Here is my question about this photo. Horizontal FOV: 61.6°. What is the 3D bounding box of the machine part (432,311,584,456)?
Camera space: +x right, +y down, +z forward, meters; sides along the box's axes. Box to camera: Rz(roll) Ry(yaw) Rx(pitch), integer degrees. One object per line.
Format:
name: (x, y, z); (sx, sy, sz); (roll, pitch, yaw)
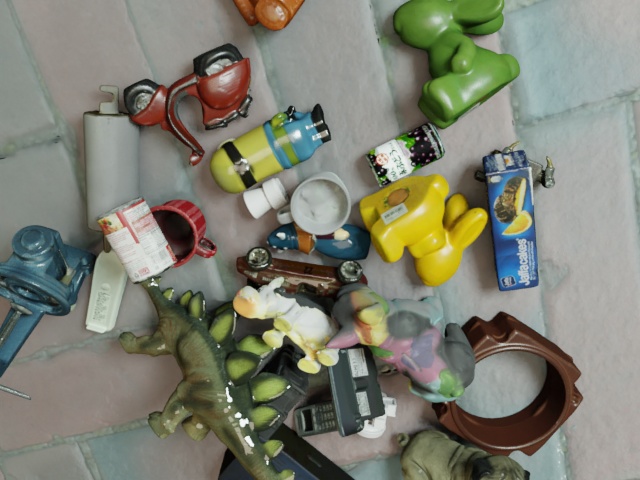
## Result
machine part: (0.292, 0.234, 0.859); (0.201, 0.087, 0.201); (33, 103, -7)

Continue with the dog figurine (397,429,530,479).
dog figurine: (0.210, 0.342, 0.827); (0.172, 0.121, 0.190); (25, 146, 8)

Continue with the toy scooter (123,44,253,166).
toy scooter: (-0.168, -0.183, 0.756); (0.184, 0.075, 0.135); (-25, 114, -2)

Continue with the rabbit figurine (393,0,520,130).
rabbit figurine: (0.173, -0.257, 0.711); (0.159, 0.121, 0.170); (-35, 87, 17)

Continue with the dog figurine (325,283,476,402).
dog figurine: (0.109, 0.145, 0.762); (0.108, 0.219, 0.192); (-46, 56, 25)

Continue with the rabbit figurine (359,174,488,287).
rabbit figurine: (0.159, -0.010, 0.794); (0.162, 0.122, 0.173); (-33, 118, -1)

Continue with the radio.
radio: (-0.055, 0.418, 0.928); (0.229, 0.073, 0.131); (42, 104, -8)

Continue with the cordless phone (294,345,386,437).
cordless phone: (0.009, 0.245, 0.870); (0.088, 0.184, 0.146); (3, 66, -35)

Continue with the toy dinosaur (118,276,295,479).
toy dinosaur: (-0.152, 0.209, 0.783); (0.198, 0.105, 0.471); (-40, 72, 13)

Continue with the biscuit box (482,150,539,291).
biscuit box: (0.276, -0.023, 0.774); (0.059, 0.063, 0.202); (-9, 119, 16)

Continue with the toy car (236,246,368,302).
toy car: (-0.028, 0.060, 0.816); (0.202, 0.053, 0.089); (8, 150, -3)

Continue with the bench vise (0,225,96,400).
bench vise: (-0.412, 0.095, 0.756); (0.129, 0.240, 0.223); (24, 147, -12)

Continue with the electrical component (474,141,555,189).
electrical component: (0.290, -0.099, 0.786); (0.102, 0.045, 0.078); (28, 103, -6)

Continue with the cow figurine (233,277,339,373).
cow figurine: (-0.040, 0.107, 0.773); (0.167, 0.098, 0.068); (40, 130, -10)

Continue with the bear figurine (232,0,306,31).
bear figurine: (-0.100, -0.363, 0.682); (0.196, 0.132, 0.120); (37, 98, -15)

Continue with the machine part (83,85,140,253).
machine part: (-0.303, -0.100, 0.786); (0.079, 0.079, 0.243); (4, 105, 0)

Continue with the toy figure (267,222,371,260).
toy figure: (-0.002, -0.001, 0.814); (0.154, 0.058, 0.064); (8, 126, -3)

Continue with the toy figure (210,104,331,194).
toy figure: (-0.073, -0.130, 0.764); (0.180, 0.089, 0.082); (-22, 97, 10)

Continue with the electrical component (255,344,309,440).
electrical component: (-0.076, 0.246, 0.857); (0.058, 0.115, 0.134); (38, 102, -7)

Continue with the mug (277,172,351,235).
mug: (-0.007, -0.054, 0.775); (0.110, 0.107, 0.080); (-27, 103, 12)
